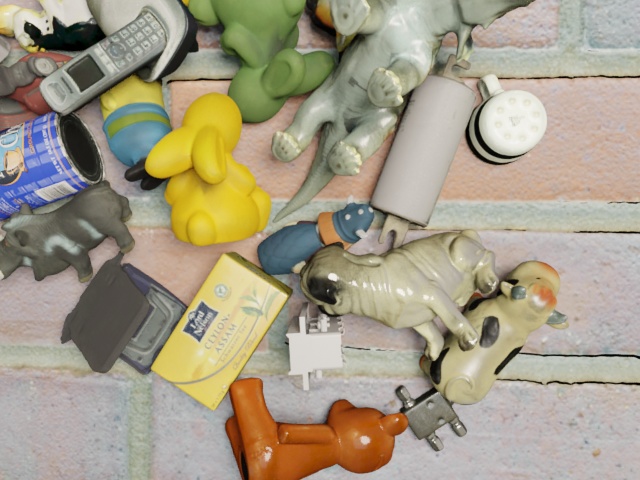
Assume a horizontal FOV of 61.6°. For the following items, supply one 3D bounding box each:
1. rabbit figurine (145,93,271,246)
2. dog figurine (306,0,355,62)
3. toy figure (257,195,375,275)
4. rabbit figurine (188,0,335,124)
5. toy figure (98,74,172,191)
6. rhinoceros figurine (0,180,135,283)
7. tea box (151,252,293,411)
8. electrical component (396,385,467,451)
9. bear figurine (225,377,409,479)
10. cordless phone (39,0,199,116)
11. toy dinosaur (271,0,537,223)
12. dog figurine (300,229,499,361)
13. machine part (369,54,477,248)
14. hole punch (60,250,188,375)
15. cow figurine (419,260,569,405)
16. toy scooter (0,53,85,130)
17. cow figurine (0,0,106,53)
[{"bbox_3d":[-0.133,-0.085,0.620,0.122,0.162,0.173,7,97,13],"label":"rabbit figurine"},{"bbox_3d":[0.092,-0.302,0.635,0.192,0.108,0.219,27,97,0],"label":"dog figurine"},{"bbox_3d":[-0.002,-0.004,0.656,0.154,0.058,0.064,-21,92,16],"label":"toy figure"},{"bbox_3d":[-0.061,-0.221,0.641,0.159,0.121,0.170,20,120,29],"label":"rabbit figurine"},{"bbox_3d":[-0.225,-0.155,0.660,0.089,0.082,0.180,-20,75,-17],"label":"toy figure"},{"bbox_3d":[-0.316,-0.001,0.647,0.190,0.112,0.073,-26,54,8],"label":"rhinoceros figurine"},{"bbox_3d":[-0.119,0.109,0.669,0.098,0.068,0.169,31,93,2],"label":"tea box"},{"bbox_3d":[0.139,0.216,0.678,0.063,0.021,0.094,-35,88,3],"label":"electrical component"},{"bbox_3d":[-0.004,0.229,0.653,0.196,0.120,0.132,-11,46,-21],"label":"bear figurine"},{"bbox_3d":[-0.243,-0.228,0.600,0.184,0.088,0.146,-37,83,-11],"label":"cordless phone"},{"bbox_3d":[0.063,-0.173,0.590,0.131,0.405,0.192,50,52,2],"label":"toy dinosaur"},{"bbox_3d":[0.088,0.028,0.609,0.190,0.121,0.172,29,53,-7],"label":"dog figurine"},{"bbox_3d":[0.123,-0.106,0.647,0.079,0.079,0.243,21,93,3],"label":"machine part"},{"bbox_3d":[-0.242,0.098,0.677,0.116,0.092,0.142,37,96,33],"label":"hole punch"},{"bbox_3d":[0.202,0.105,0.621,0.085,0.127,0.195,37,95,-1],"label":"cow figurine"},{"bbox_3d":[-0.376,-0.178,0.647,0.184,0.135,0.075,-22,88,2],"label":"toy scooter"},{"bbox_3d":[-0.323,-0.271,0.679,0.167,0.068,0.098,-19,96,4],"label":"cow figurine"}]
